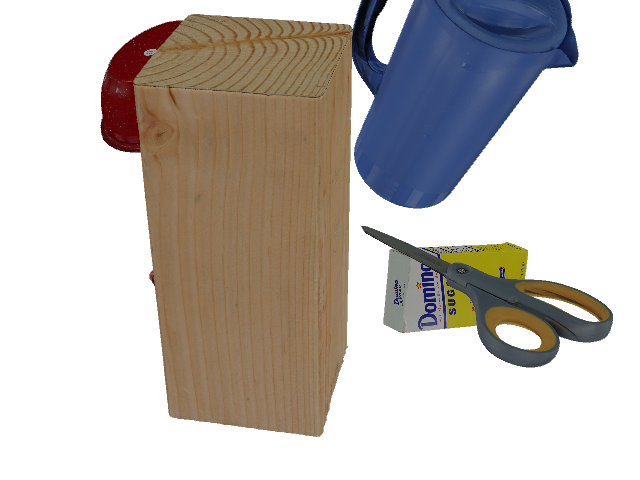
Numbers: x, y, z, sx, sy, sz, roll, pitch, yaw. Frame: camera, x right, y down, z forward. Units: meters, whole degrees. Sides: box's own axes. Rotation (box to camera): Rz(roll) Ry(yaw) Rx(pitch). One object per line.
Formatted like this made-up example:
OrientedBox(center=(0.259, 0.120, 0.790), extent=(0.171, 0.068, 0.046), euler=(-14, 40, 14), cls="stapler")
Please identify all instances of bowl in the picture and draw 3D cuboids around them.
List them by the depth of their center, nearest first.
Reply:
OrientedBox(center=(-0.143, -0.154, 0.983), extent=(0.162, 0.162, 0.055), euler=(0, -44, 31), cls="bowl")

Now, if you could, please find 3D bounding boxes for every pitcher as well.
OrientedBox(center=(0.107, -0.145, 0.974), extent=(0.144, 0.149, 0.243), euler=(-7, -32, -25), cls="pitcher")

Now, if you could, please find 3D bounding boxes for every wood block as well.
OrientedBox(center=(-0.035, -0.005, 0.571), extent=(0.091, 0.206, 0.090), euler=(6, 34, 10), cls="wood block")

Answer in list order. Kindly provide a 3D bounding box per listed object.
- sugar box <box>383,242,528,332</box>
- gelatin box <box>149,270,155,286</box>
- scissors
OrientedBox(center=(0.160, 0.054, 1.249), extent=(0.175, 0.093, 0.048), euler=(-4, 14, -33), cls="sugar box")
OrientedBox(center=(-0.078, 0.009, 0.820), extent=(0.089, 0.030, 0.073), euler=(-15, 22, 24), cls="gelatin box")
OrientedBox(center=(0.094, 0.036, 0.722), extent=(0.202, 0.016, 0.096), euler=(17, 35, 27), cls="scissors")
